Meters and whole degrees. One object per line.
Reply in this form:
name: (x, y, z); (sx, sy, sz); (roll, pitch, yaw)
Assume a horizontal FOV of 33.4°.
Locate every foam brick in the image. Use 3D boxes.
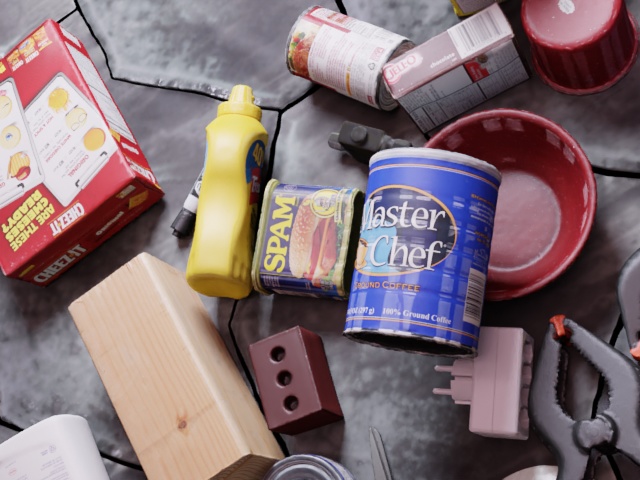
foam brick: (-0.021, 0.122, 0.913); (0.053, 0.051, 0.078); (-23, 68, 15)

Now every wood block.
wood block: (-0.127, 0.126, 0.934); (0.091, 0.090, 0.206); (-35, 65, 9)

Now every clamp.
clamp: (0.290, 0.017, 0.823); (0.120, 0.039, 0.171); (14, 85, 30)
clamp: (0.221, 0.150, 0.797); (0.165, 0.036, 0.210); (-17, 59, 22)

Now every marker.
marker: (-0.108, -0.056, 1.017); (0.020, 0.020, 0.121); (27, 87, 26)

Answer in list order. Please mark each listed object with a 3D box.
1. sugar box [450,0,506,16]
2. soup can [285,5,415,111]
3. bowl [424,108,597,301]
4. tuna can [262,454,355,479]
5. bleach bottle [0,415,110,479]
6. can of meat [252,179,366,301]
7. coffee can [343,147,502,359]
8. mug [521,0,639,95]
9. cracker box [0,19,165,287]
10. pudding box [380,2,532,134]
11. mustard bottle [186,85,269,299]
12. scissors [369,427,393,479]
sugar box: (0.131, -0.252, 0.886); (0.093, 0.176, 0.048); (-19, 69, 17)
soup can: (0.029, -0.164, 0.964); (0.102, 0.068, 0.068); (26, 86, 26)
bowl: (0.150, -0.024, 0.881); (0.162, 0.055, 0.162); (-6, 73, 21)
tuna can: (-0.010, 0.222, 0.890); (0.086, 0.033, 0.086); (-6, 73, 21)
bleach bottle: (-0.212, 0.287, 0.940); (0.103, 0.068, 0.251); (-31, 68, 12)
can of meat: (-0.006, 0.001, 0.939); (0.084, 0.057, 0.102); (5, 78, 20)
coffee can: (0.078, 0.012, 0.812); (0.103, 0.102, 0.140); (5, 78, 23)
mug: (0.218, -0.189, 0.885); (0.093, 0.081, 0.117); (23, 85, 26)
cracker box: (-0.272, -0.086, 1.065); (0.164, 0.072, 0.214); (-36, 66, 11)
pudding box: (0.117, -0.143, 0.910); (0.113, 0.090, 0.039); (-26, 69, 13)
mustard bottle: (-0.080, -0.048, 0.960); (0.058, 0.096, 0.191); (4, 75, 6)
scissors: (0.081, 0.252, 0.854); (0.096, 0.016, 0.202); (-3, 74, 20)
